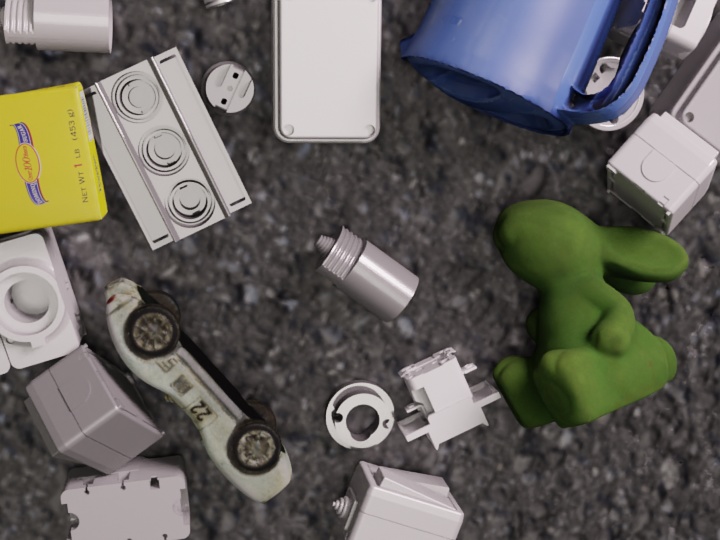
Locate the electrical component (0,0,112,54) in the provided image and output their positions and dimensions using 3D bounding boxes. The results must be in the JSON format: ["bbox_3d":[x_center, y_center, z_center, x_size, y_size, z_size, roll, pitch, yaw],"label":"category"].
[{"bbox_3d":[-0.218,-0.177,0.760,0.081,0.043,0.043,1,99,-9],"label":"electrical component"}]

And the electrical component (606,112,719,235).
[{"bbox_3d":[0.232,-0.073,0.827,0.062,0.096,0.061,42,91,16],"label":"electrical component"}]

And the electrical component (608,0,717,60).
[{"bbox_3d":[0.224,-0.192,0.803,0.056,0.089,0.050,22,95,-11],"label":"electrical component"}]

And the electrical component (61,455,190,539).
[{"bbox_3d":[-0.176,0.175,0.818,0.089,0.055,0.050,-6,100,-8],"label":"electrical component"}]

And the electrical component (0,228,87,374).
[{"bbox_3d":[-0.286,0.033,0.774,0.150,0.061,0.089,-17,102,-6],"label":"electrical component"}]

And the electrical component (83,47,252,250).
[{"bbox_3d":[-0.141,-0.087,0.776,0.079,0.063,0.121,-26,102,-4],"label":"electrical component"}]

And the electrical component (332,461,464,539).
[{"bbox_3d":[0.026,0.189,0.849,0.096,0.061,0.061,19,96,-12],"label":"electrical component"}]

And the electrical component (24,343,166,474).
[{"bbox_3d":[-0.193,0.107,0.788,0.061,0.096,0.061,-36,64,-2],"label":"electrical component"}]

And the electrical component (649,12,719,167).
[{"bbox_3d":[0.293,-0.141,0.839,0.078,0.057,0.113,34,93,-13],"label":"electrical component"}]

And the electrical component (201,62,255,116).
[{"bbox_3d":[-0.096,-0.132,0.785,0.040,0.046,0.040,-1,100,-9],"label":"electrical component"}]

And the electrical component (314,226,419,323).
[{"bbox_3d":[0.000,0.000,0.823,0.081,0.043,0.043,35,92,-13],"label":"electrical component"}]

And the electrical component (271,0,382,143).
[{"bbox_3d":[-0.026,-0.150,0.787,0.078,0.057,0.113,-1,99,-9],"label":"electrical component"}]

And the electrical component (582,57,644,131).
[{"bbox_3d":[0.183,-0.135,0.828,0.055,0.047,0.055,-1,100,-9],"label":"electrical component"}]

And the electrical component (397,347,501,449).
[{"bbox_3d":[0.065,0.100,0.851,0.081,0.042,0.063,-25,99,-4],"label":"electrical component"}]
